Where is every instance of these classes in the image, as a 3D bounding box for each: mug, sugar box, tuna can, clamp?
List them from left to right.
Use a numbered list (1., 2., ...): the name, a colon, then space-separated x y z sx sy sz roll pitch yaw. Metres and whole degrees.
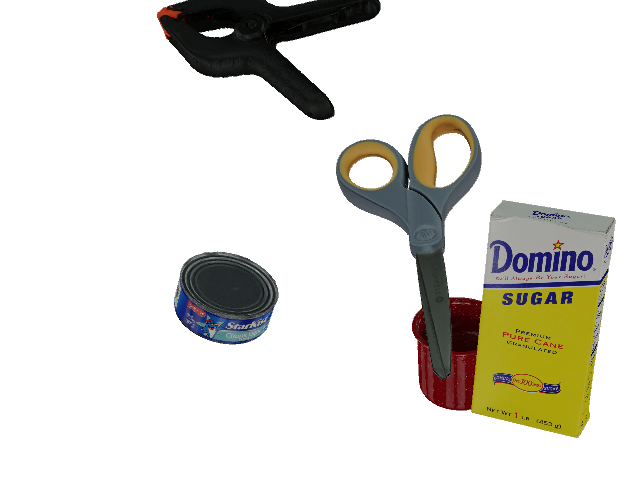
1. tuna can: -0.081 0.049 0.911 0.086 0.034 0.086 13 34 -9
2. clamp: -0.040 -0.162 0.824 0.172 0.120 0.039 23 -32 20
3. mug: 0.147 0.111 1.089 0.093 0.081 0.117 18 39 30
4. sugar box: 0.176 0.062 0.853 0.093 0.176 0.048 10 23 23

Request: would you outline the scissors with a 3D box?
1. scissors: 0.042 -0.004 0.597 0.096 0.016 0.201 0 44 20
